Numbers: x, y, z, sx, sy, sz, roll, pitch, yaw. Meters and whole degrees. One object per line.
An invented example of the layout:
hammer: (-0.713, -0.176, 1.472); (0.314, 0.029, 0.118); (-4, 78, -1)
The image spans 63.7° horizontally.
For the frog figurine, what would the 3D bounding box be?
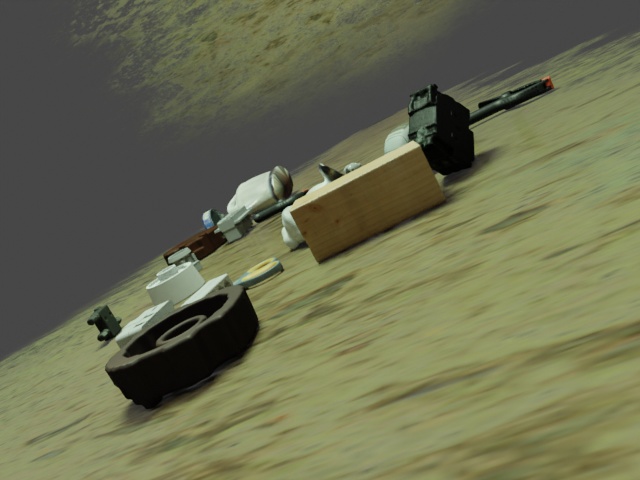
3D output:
frog figurine: (0.003, -0.045, 0.900); (0.159, 0.122, 0.139); (-63, 19, 7)

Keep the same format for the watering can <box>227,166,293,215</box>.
watering can: (-0.203, -0.124, 1.618); (0.223, 0.102, 0.356); (-21, 27, 22)
